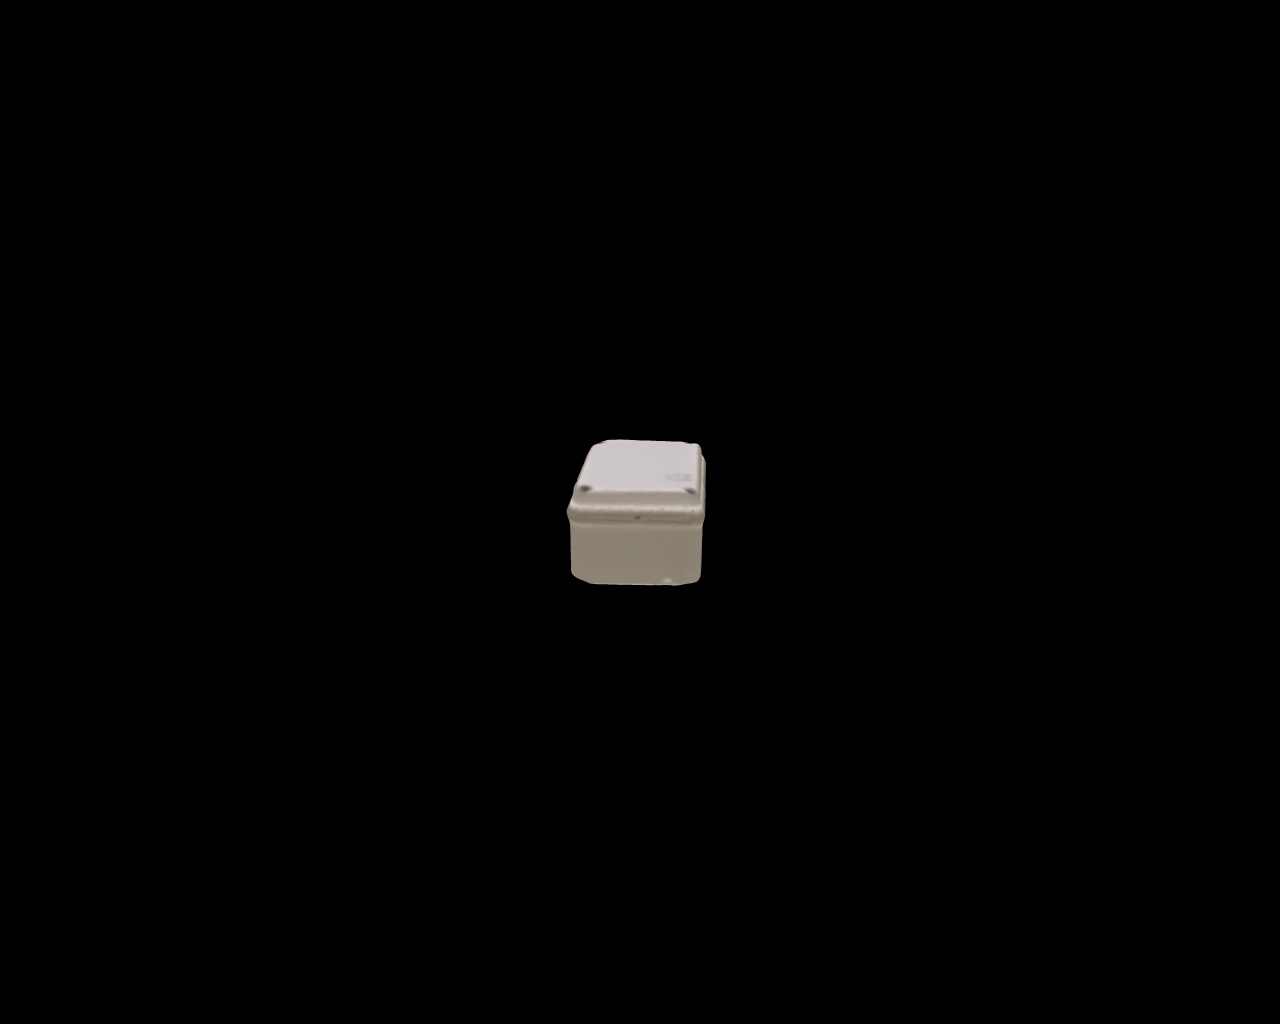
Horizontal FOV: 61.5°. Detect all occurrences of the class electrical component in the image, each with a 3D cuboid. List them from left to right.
[{"bbox_3d":[0.001,-0.003,0.650,0.078,0.057,0.113,1,20,3],"label":"electrical component"}]
